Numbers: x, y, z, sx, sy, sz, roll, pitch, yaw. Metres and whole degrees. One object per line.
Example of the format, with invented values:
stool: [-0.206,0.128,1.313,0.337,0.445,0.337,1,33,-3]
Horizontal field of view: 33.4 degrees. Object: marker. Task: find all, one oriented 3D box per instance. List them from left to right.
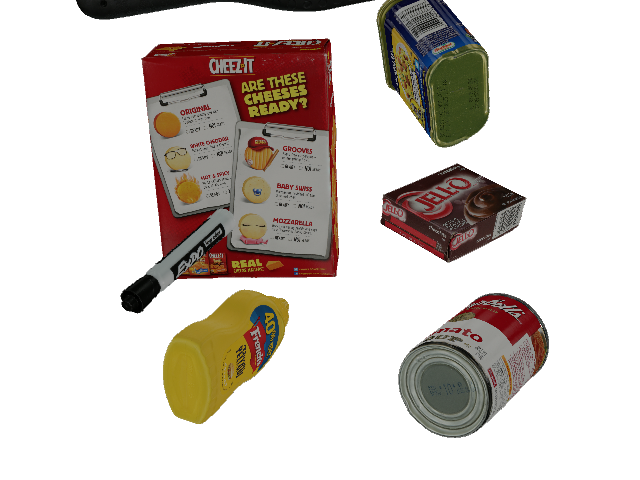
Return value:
marker: [-0.100,0.014,0.752,0.020,0.020,0.121,0,30,34]

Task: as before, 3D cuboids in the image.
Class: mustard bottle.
mustard bottle: [-0.087,0.105,1.107,0.058,0.096,0.191,12,26,25]

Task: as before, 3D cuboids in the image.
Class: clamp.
clamp: [-0.046,-0.146,0.578,0.171,0.039,0.120,6,41,12]

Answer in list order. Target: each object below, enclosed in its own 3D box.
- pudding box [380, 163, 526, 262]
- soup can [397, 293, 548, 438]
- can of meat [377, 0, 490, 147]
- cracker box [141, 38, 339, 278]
pudding box: [0.128,-0.029,1.031,0.113,0.039,0.090,-22,41,-39]
soup can: [0.104,0.083,0.723,0.069,0.068,0.102,0,16,34]
can of meat: [0.092,-0.136,0.845,0.057,0.084,0.102,-24,-38,-7]
cracker box: [-0.068,-0.073,0.983,0.164,0.214,0.072,-1,22,5]
